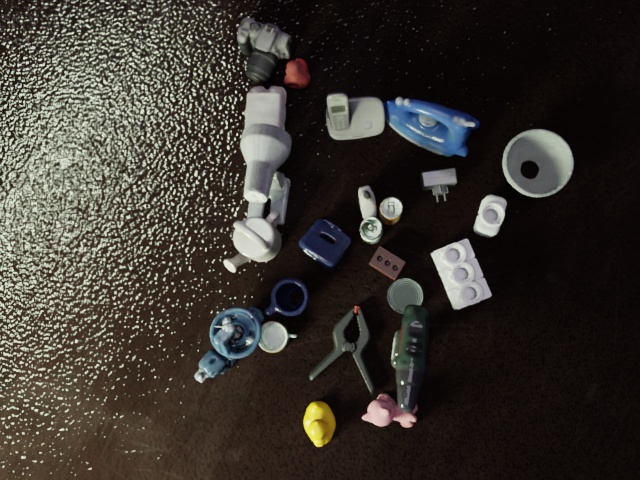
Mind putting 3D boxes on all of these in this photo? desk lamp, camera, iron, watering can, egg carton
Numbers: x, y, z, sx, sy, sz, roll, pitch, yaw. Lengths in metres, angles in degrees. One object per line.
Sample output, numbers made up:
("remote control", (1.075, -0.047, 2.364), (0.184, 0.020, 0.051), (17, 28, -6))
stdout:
("desk lamp", (-0.129, -0.153, 1.374), (0.118, 0.213, 0.203), (5, 84, 5))
("camera", (-0.155, -0.486, 1.472), (0.143, 0.101, 0.137), (22, 85, 7))
("iron", (0.259, -0.301, 1.397), (0.258, 0.141, 0.119), (22, 85, 7))
("watering can", (-0.158, 0.002, 1.367), (0.101, 0.194, 0.173), (17, 85, 7))
("egg carton", (-0.139, -0.321, 1.467), (0.107, 0.069, 0.150), (1, 83, 5))

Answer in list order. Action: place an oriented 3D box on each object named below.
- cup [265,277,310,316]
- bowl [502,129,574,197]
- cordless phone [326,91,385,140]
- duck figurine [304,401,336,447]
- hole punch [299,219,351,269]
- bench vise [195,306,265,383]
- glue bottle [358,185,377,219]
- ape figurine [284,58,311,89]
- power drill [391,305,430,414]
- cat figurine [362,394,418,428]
("cup", (-0.077, 0.147, 1.394), (0.118, 0.095, 0.091), (-35, 82, 0))
("bowl", (0.522, -0.181, 1.396), (0.167, 0.075, 0.167), (-1, 83, 4))
("cordless phone", (0.084, -0.315, 1.390), (0.147, 0.185, 0.094), (-9, 82, 4))
("duck figurine", (-0.003, 0.439, 1.358), (0.077, 0.086, 0.104), (-6, 83, 4))
("hole punch", (0.013, 0.005, 1.406), (0.108, 0.091, 0.101), (33, 87, 8))
("bench vise", (-0.212, 0.250, 1.329), (0.121, 0.220, 0.207), (21, 85, 7))
("glue bottle", (0.112, -0.097, 1.368), (0.037, 0.173, 0.078), (-15, 82, 3))
("ape figurine", (-0.062, -0.429, 1.462), (0.078, 0.092, 0.076), (-38, 82, 0))
("power drill", (0.205, 0.263, 1.301), (0.075, 0.208, 0.230), (7, 84, 6))
("cat figurine", (0.165, 0.403, 1.333), (0.127, 0.118, 0.067), (12, 84, 6))
